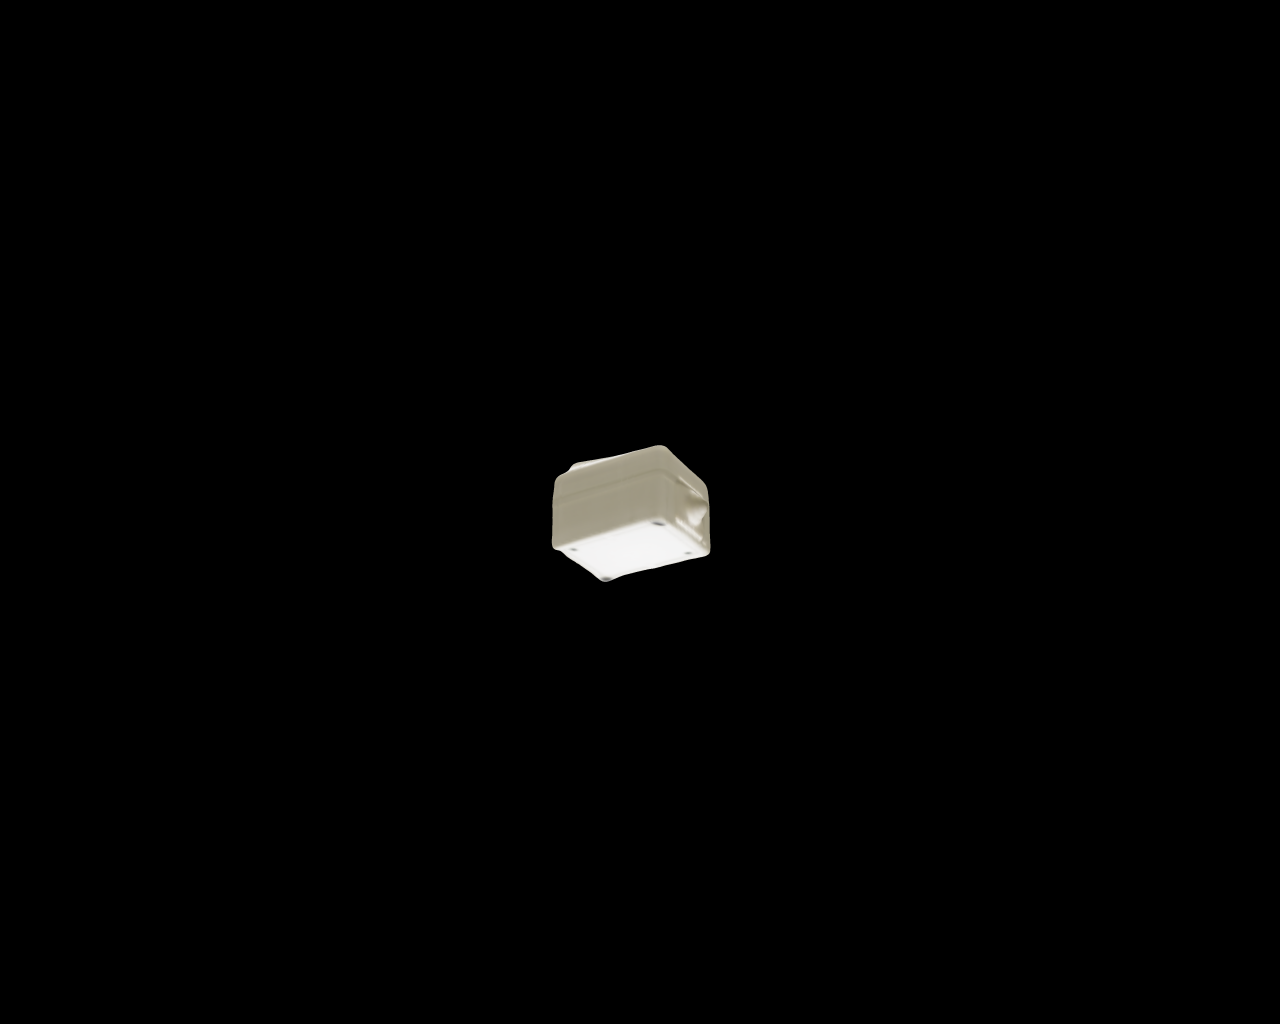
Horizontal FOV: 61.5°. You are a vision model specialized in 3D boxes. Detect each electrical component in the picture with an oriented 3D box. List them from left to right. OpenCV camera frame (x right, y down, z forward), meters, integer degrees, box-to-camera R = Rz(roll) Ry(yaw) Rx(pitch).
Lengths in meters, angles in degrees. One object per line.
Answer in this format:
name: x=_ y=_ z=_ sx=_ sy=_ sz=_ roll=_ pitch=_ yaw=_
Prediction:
electrical component: x=0.001 y=-0.003 z=0.650 sx=0.096 sy=0.061 sz=0.061 roll=-15 pitch=-32 yaw=27
